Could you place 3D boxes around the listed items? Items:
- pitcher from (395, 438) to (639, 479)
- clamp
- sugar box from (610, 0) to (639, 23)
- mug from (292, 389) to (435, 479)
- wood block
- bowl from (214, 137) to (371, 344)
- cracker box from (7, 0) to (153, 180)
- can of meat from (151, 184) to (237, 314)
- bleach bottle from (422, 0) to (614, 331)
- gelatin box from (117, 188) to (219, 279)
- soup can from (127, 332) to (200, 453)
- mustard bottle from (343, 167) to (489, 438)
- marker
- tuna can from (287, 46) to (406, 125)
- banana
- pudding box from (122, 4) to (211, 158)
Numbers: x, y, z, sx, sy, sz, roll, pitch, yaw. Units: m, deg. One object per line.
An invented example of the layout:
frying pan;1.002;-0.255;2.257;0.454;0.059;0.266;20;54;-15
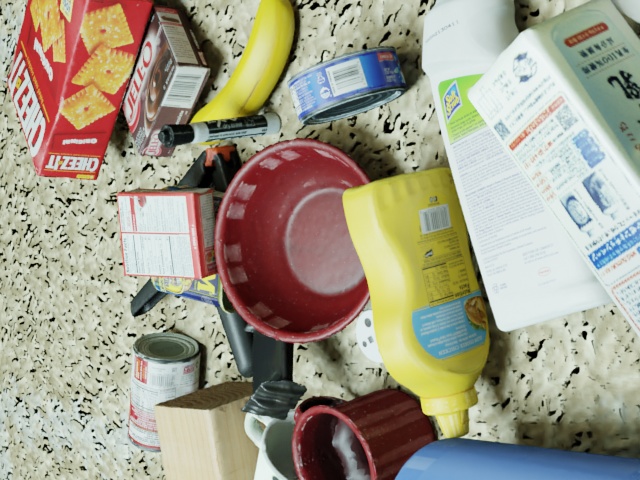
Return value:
pitcher;0.156;0.187;0.658;0.243;0.149;0.145;-3;56;60
clamp;-0.100;0.017;0.996;0.165;0.036;0.210;30;117;28
sugar box;0.219;-0.203;0.591;0.093;0.048;0.176;41;125;33
mug;0.030;0.162;0.858;0.117;0.081;0.093;31;121;39
wood block;-0.078;0.243;0.988;0.090;0.090;0.206;-6;95;48
bowl;-0.006;0.001;0.858;0.162;0.055;0.162;-1;88;32
cracker box;-0.243;-0.192;1.048;0.214;0.072;0.164;-62;40;35
can of meat;-0.101;0.005;0.938;0.084;0.057;0.102;12;105;30
bleach bottle;0.129;-0.072;0.710;0.103;0.067;0.251;-23;80;47
gelatin box;-0.129;-0.006;0.902;0.089;0.030;0.073;1;101;33
soup can;-0.156;0.152;1.067;0.069;0.068;0.102;24;116;42
mustard bottle;0.078;0.048;0.767;0.058;0.096;0.191;-13;90;45
marker;-0.083;-0.092;0.889;0.020;0.120;0.020;14;110;45
tuna can;0.021;-0.114;0.798;0.086;0.085;0.034;-19;87;48
banana;-0.066;-0.140;0.926;0.198;0.037;0.069;-56;35;36
pudding box;-0.148;-0.146;0.993;0.114;0.039;0.090;-57;44;37
